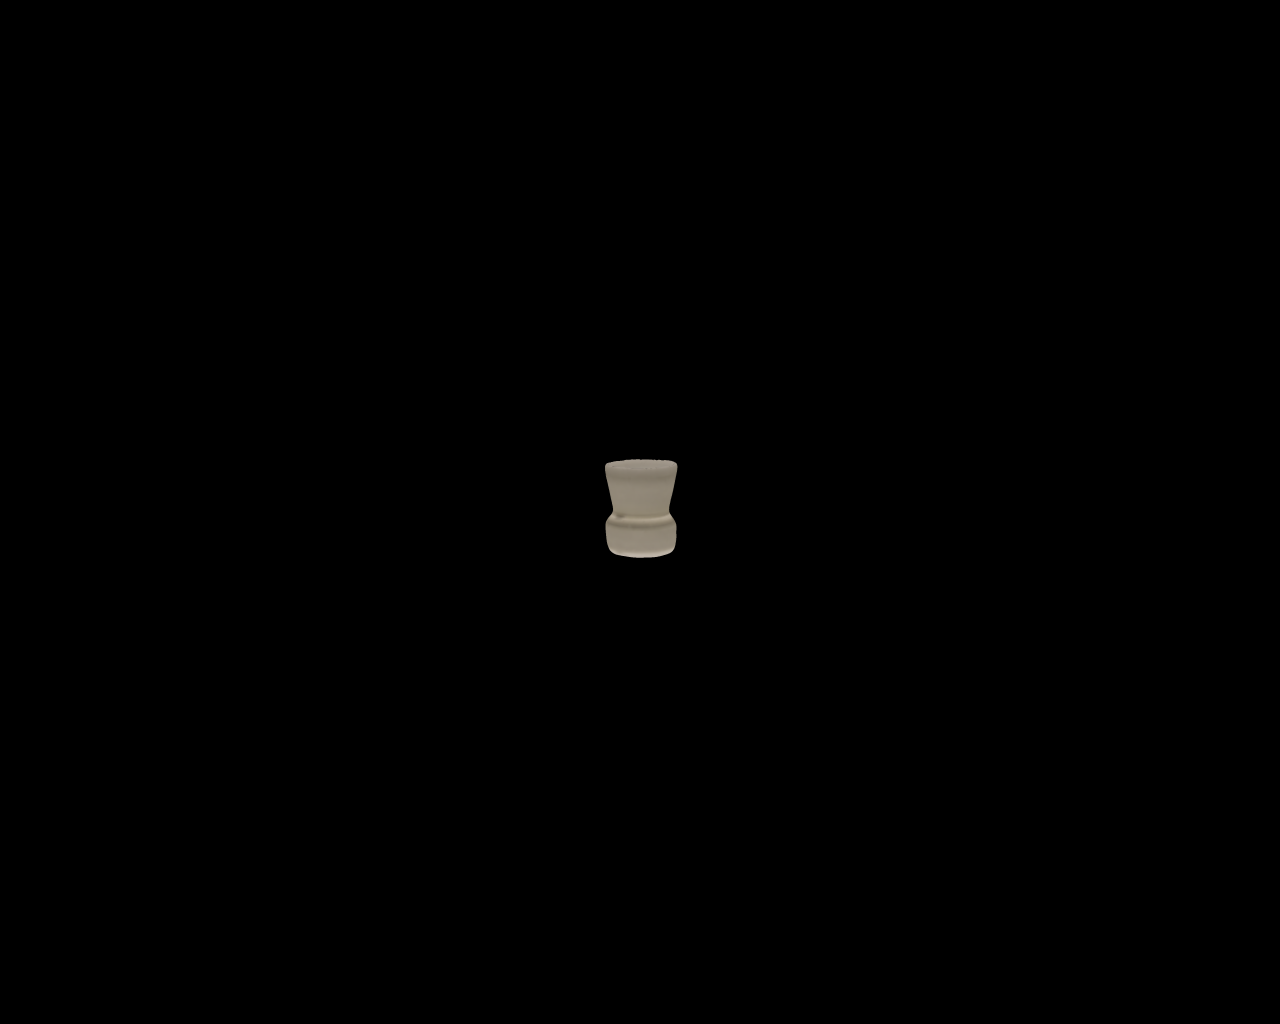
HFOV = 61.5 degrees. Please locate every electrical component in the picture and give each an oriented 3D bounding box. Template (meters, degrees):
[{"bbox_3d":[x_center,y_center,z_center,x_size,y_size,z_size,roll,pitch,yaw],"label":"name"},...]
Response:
[{"bbox_3d":[0.001,-0.003,0.650,0.045,0.055,0.045,0,10,0],"label":"electrical component"}]
